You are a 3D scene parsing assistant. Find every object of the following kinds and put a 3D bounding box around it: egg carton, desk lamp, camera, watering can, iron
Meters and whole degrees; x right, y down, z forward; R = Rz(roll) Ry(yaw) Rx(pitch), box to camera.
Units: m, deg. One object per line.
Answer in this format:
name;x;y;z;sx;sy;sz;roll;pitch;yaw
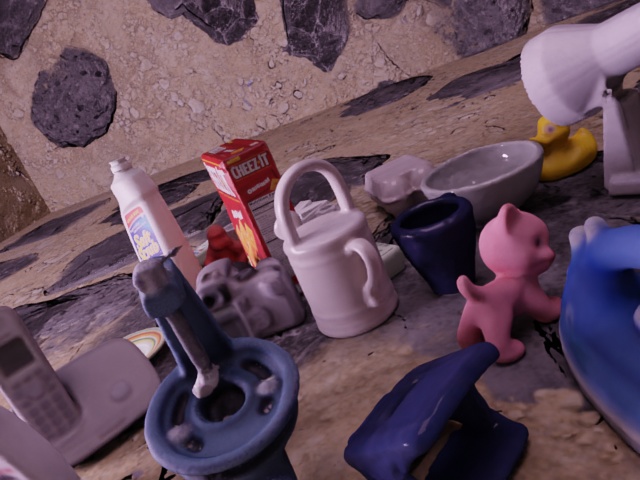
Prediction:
egg carton;0.137;-0.090;0.946;0.107;0.069;0.150;-25;19;-5
desk lamp;0.360;-0.167;0.671;0.118;0.214;0.202;-35;22;-31
camera;-0.102;0.064;0.750;0.143;0.101;0.136;-21;19;5
watering can;0.004;0.003;0.647;0.172;0.194;0.101;-7;25;40
iron;0.219;0.047;0.359;0.119;0.142;0.257;-26;19;-8

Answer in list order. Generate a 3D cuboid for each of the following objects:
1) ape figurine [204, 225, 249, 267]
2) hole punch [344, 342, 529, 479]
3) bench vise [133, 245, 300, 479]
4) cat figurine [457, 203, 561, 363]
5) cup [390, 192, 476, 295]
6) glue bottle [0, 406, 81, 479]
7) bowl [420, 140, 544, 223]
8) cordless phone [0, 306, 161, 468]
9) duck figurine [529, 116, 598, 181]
ape figurine;-0.163;0.018;0.963;0.078;0.092;0.076;-23;19;-1
hole punch;0.071;0.126;0.394;0.100;0.091;0.109;-2;28;47
bench vise;-0.100;0.102;0.455;0.122;0.220;0.206;-33;21;-26
cat figurine;0.166;0.026;0.516;0.128;0.118;0.067;-34;22;-30
cup;0.140;0.005;0.641;0.091;0.095;0.118;-10;23;34
glue bottle;-0.278;0.186;0.508;0.078;0.173;0.037;-17;20;18
bowl;0.226;-0.071;0.780;0.167;0.075;0.167;-20;19;8
cordless phone;-0.272;0.137;0.617;0.148;0.185;0.093;-35;22;-32
duck figurine;0.345;-0.143;0.824;0.105;0.086;0.077;-28;19;-13
